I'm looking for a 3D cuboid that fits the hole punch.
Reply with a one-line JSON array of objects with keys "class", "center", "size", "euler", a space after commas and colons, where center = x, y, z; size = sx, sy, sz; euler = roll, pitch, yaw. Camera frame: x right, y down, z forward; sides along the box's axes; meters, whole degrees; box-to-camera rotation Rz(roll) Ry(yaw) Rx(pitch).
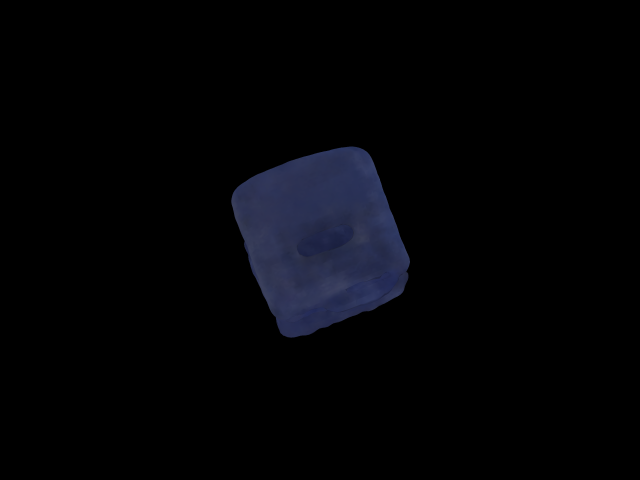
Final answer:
[{"class": "hole punch", "center": [0.004, 0.001, 0.400], "size": [0.109, 0.091, 0.101], "euler": [-21, 62, -11]}]
